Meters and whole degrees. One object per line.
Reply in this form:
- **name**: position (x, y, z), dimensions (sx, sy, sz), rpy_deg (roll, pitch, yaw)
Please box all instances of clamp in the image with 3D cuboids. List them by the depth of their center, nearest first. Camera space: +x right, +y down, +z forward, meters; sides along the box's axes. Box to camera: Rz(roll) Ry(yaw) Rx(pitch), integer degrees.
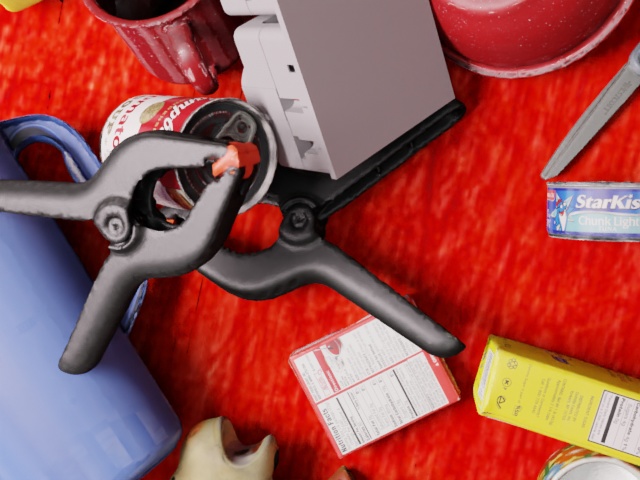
- **clamp**: position (-0.103, 0.002, 0.582), dimensions (0.172, 0.039, 0.120), rpy_deg (-19, 99, 24)
- **clamp**: position (-0.004, 0.001, 0.670), dimensions (0.210, 0.036, 0.164), rpy_deg (-8, 72, 10)

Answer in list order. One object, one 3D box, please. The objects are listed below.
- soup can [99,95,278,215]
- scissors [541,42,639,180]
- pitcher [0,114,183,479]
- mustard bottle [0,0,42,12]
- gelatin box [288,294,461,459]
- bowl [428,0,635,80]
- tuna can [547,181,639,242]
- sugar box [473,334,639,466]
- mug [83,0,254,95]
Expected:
- **soup can**: position (-0.081, -0.053, 0.642), dimensions (0.068, 0.102, 0.068), rpy_deg (-7, 102, -35)
- **scissors**: position (0.223, -0.111, 0.660), dimensions (0.096, 0.016, 0.202), rpy_deg (25, 95, 6)
- **pitcher**: position (-0.185, 0.049, 0.668), dimensions (0.149, 0.144, 0.243), rpy_deg (-35, 91, 32)
- **mustard bottle**: position (-0.138, -0.230, 0.682), dimensions (0.192, 0.058, 0.096), rpy_deg (-26, 74, 7)
- **gelatin box**: position (0.035, 0.087, 0.683), dimensions (0.089, 0.030, 0.073), rpy_deg (-28, 89, 7)
- **bowl**: position (0.108, -0.177, 0.627), dimensions (0.162, 0.055, 0.162), rpy_deg (3, 97, 28)
- **tuna can**: position (0.178, -0.018, 0.633), dimensions (0.086, 0.086, 0.034), rpy_deg (1, 94, 7)
- **sugar box**: position (0.182, 0.104, 0.632), dimensions (0.176, 0.093, 0.048), rpy_deg (15, 93, 6)
- **mug**: position (-0.085, -0.139, 0.650), dimensions (0.093, 0.081, 0.117), rpy_deg (-25, 64, 4)
